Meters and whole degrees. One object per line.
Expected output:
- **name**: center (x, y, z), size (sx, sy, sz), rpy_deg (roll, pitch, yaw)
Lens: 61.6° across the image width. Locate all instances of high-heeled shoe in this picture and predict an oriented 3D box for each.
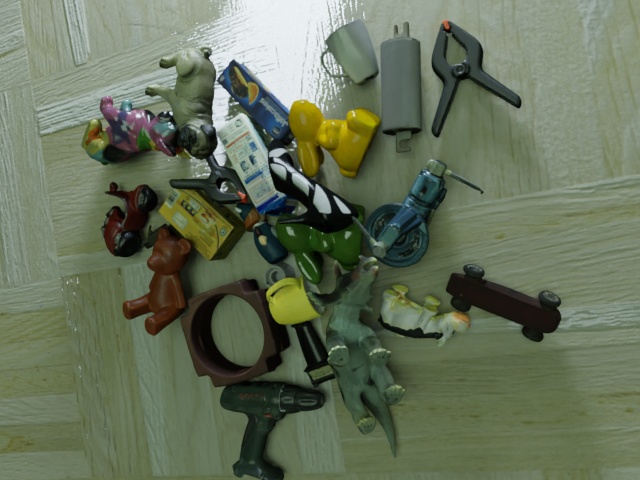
- **high-heeled shoe**: center (-0.017, -0.113, 0.997), size (0.145, 0.086, 0.249), rpy_deg (-9, 55, -1)

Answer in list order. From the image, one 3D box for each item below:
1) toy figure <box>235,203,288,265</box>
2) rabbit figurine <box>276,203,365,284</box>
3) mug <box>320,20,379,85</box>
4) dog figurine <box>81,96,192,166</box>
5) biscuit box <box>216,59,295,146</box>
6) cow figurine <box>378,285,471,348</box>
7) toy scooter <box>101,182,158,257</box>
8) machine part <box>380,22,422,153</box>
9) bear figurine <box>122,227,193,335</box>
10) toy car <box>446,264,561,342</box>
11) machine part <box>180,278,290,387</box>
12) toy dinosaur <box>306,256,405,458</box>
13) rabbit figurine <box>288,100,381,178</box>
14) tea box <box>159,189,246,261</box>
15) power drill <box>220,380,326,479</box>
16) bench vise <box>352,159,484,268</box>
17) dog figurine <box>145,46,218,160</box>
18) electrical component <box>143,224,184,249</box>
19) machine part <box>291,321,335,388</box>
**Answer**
- **toy figure**: center (-0.123, -0.021, 1.126), size (0.058, 0.064, 0.154), rpy_deg (-28, 75, -19)
- **rabbit figurine**: center (-0.002, -0.003, 1.059), size (0.170, 0.121, 0.158), rpy_deg (6, 115, 4)
- **mug**: center (0.060, -0.353, 1.047), size (0.109, 0.081, 0.107), rpy_deg (-30, 91, 12)
- **dog figurine**: center (-0.398, -0.218, 1.194), size (0.219, 0.108, 0.191), rpy_deg (33, 100, 13)
- **biscuit box**: center (-0.123, -0.285, 1.120), size (0.203, 0.059, 0.063), rpy_deg (46, 105, 12)
- **cow figurine**: center (0.193, 0.156, 1.016), size (0.168, 0.068, 0.098), rpy_deg (21, 112, 21)
- **toy scooter**: center (-0.453, -0.059, 1.231), size (0.135, 0.075, 0.183), rpy_deg (33, 103, 22)
- **machine part**: center (0.153, -0.287, 1.017), size (0.079, 0.079, 0.243), rpy_deg (-1, 92, 19)
- **bear figurine**: center (-0.341, 0.083, 1.151), size (0.120, 0.132, 0.195), rpy_deg (26, 122, 28)
- **toy car**: center (0.333, 0.110, 0.977), size (0.202, 0.053, 0.089), rpy_deg (21, 118, 19)
- **machine part**: center (-0.179, 0.194, 1.137), size (0.202, 0.087, 0.201), rpy_deg (-21, 84, 20)
- **toy dinosaur**: center (0.069, 0.222, 1.021), size (0.131, 0.192, 0.404), rpy_deg (-14, 120, -5)
- **rabbit figurine**: center (0.015, -0.205, 1.047), size (0.173, 0.122, 0.162), rpy_deg (27, 122, -2)
- **tea box**: center (-0.254, -0.045, 1.166), size (0.170, 0.068, 0.098), rpy_deg (43, 106, 13)
- **power drill**: center (-0.105, 0.397, 1.120), size (0.232, 0.086, 0.207), rpy_deg (6, 97, 20)
- **bench vise**: center (0.153, -0.033, 0.949), size (0.129, 0.240, 0.223), rpy_deg (43, 120, 8)
- **dog figurine**: center (-0.240, -0.276, 1.085), size (0.191, 0.121, 0.172), rpy_deg (51, 122, 20)
- **electrical component**: center (-0.348, -0.009, 1.211), size (0.102, 0.045, 0.078), rpy_deg (-37, 111, 25)
- **machine part**: center (-0.013, 0.229, 1.108), size (0.084, 0.039, 0.139), rpy_deg (-30, 83, 25)
